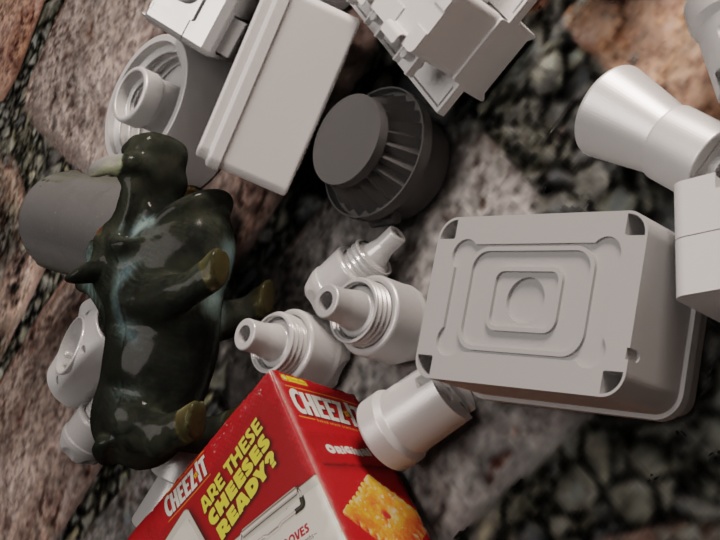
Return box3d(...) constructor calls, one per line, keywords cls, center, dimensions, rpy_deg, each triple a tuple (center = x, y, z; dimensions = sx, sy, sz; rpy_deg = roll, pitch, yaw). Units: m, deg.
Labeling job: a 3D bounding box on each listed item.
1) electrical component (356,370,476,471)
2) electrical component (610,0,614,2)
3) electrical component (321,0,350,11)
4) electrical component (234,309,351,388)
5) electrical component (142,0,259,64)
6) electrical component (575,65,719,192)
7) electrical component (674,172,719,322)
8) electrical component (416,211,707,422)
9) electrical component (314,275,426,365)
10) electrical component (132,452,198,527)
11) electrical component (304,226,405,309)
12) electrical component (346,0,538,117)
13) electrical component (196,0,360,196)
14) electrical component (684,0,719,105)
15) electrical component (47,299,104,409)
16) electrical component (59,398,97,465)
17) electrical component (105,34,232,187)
box3d(cls="electrical component", center=(0.028, 0.070, 0.524), dimensions=(0.046, 0.040, 0.040), rpy_deg=(-38, 50, 24))
box3d(cls="electrical component", center=(0.123, -0.163, 0.515), dimensions=(0.065, 0.044, 0.044), rpy_deg=(-59, 42, 19))
box3d(cls="electrical component", center=(-0.014, -0.210, 0.663), dimensions=(0.096, 0.061, 0.061), rpy_deg=(-29, 55, 37))
box3d(cls="electrical component", center=(-0.040, 0.042, 0.589), dimensions=(0.043, 0.062, 0.043), rpy_deg=(-20, 61, 41))
box3d(cls="electrical component", center=(-0.091, -0.173, 0.701), dimensions=(0.061, 0.096, 0.061), rpy_deg=(33, 102, 9))
box3d(cls="electrical component", center=(0.131, -0.056, 0.464), dimensions=(0.065, 0.044, 0.044), rpy_deg=(40, 105, 42))
box3d(cls="electrical component", center=(0.167, -0.008, 0.397), dimensions=(0.089, 0.050, 0.055), rpy_deg=(-14, 64, 43))
box3d(cls="electrical component", center=(0.088, 0.020, 0.466), dimensions=(0.113, 0.057, 0.078), rpy_deg=(1, 75, 47))
box3d(cls="electrical component", center=(0.005, 0.023, 0.549), dimensions=(0.043, 0.062, 0.043), rpy_deg=(-20, 61, 41))
box3d(cls="electrical component", center=(-0.105, 0.129, 0.637), dimensions=(0.045, 0.045, 0.055), rpy_deg=(19, 88, 49))
box3d(cls="electrical component", center=(0.000, 0.000, 0.585), dimensions=(0.061, 0.035, 0.035), rpy_deg=(-44, 47, 23))
box3d(cls="electrical component", center=(0.033, -0.153, 0.588), dimensions=(0.078, 0.063, 0.121), rpy_deg=(-50, 45, 20))
box3d(cls="electrical component", center=(-0.051, -0.105, 0.633), dimensions=(0.109, 0.056, 0.108), rpy_deg=(-137, 70, -79))
box3d(cls="electrical component", center=(0.161, -0.096, 0.449), dimensions=(0.040, 0.040, 0.046), rpy_deg=(-26, 63, 38))
box3d(cls="electrical component", center=(-0.180, 0.045, 0.751), dimensions=(0.077, 0.044, 0.079), rpy_deg=(-43, 35, 35))
box3d(cls="electrical component", center=(-0.177, 0.102, 0.733), dimensions=(0.061, 0.035, 0.035), rpy_deg=(-52, 44, 16))
box3d(cls="electrical component", center=(-0.137, -0.113, 0.756), dimensions=(0.108, 0.060, 0.108), rpy_deg=(-20, 61, 41))
